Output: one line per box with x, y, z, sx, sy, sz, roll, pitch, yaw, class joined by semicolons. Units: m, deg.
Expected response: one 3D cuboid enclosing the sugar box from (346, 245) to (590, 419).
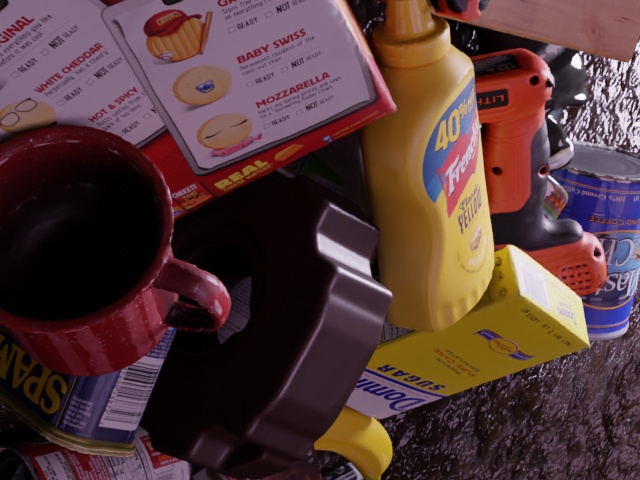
0.081;0.068;0.725;0.093;0.176;0.048;33;41;-39;sugar box

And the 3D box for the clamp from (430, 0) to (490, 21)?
0.084;-0.200;0.531;0.120;0.039;0.171;-14;118;-18;clamp

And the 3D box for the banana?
-0.004;0.146;0.768;0.197;0.037;0.069;24;75;-44;banana

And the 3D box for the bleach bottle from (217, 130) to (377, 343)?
-0.004;0.001;0.649;0.251;0.103;0.068;-62;151;-4;bleach bottle

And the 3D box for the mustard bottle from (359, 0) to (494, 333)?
0.058;-0.048;0.594;0.096;0.058;0.191;-49;139;-42;mustard bottle

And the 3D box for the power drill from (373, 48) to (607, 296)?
0.098;-0.028;0.736;0.184;0.057;0.187;-12;117;3;power drill

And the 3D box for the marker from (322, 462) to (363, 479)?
0.009;0.189;0.828;0.120;0.020;0.020;-18;123;-40;marker

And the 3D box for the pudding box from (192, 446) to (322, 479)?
-0.043;0.173;0.696;0.089;0.039;0.113;-34;133;-26;pudding box

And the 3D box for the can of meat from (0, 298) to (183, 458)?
-0.124;0.052;0.551;0.057;0.102;0.084;21;92;-49;can of meat

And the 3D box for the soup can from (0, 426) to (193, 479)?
-0.132;0.141;0.614;0.102;0.069;0.068;-7;115;-45;soup can

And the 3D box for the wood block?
0.089;-0.173;0.619;0.205;0.091;0.090;7;106;-28;wood block

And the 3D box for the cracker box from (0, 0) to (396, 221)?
-0.077;-0.097;0.466;0.164;0.072;0.213;-25;149;9;cracker box

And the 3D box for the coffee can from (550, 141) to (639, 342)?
0.219;-0.001;0.885;0.102;0.103;0.140;-13;119;-43;coffee can

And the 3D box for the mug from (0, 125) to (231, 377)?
-0.094;0.013;0.464;0.081;0.117;0.093;91;15;-65;mug
